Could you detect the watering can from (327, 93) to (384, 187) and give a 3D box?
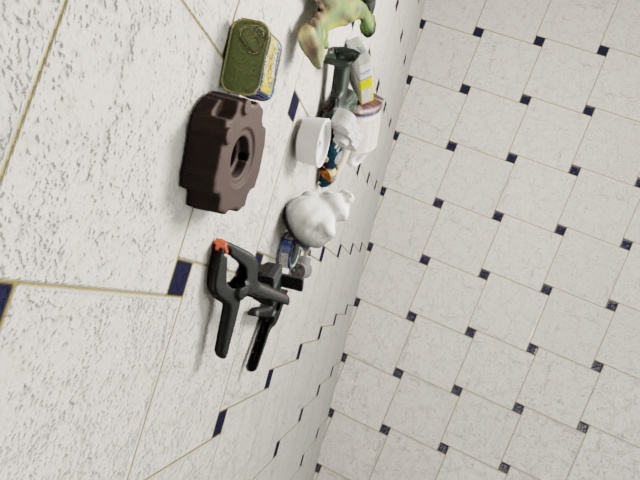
[{"bbox_3d":[0.107,-0.311,1.543,0.354,0.104,0.219,-49,150,-48],"label":"watering can"}]

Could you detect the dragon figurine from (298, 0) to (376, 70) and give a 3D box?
[{"bbox_3d":[0.038,-0.517,0.988,0.242,0.122,0.411,16,86,-70],"label":"dragon figurine"}]

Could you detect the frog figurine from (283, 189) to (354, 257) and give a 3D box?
[{"bbox_3d":[0.004,-0.058,1.156,0.121,0.158,0.140,43,21,-44],"label":"frog figurine"}]
